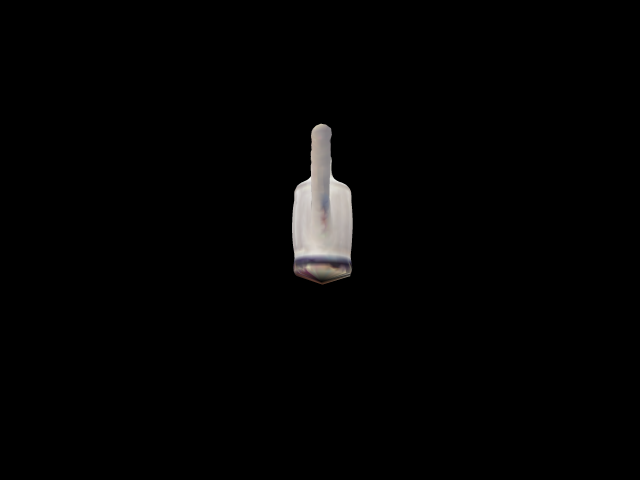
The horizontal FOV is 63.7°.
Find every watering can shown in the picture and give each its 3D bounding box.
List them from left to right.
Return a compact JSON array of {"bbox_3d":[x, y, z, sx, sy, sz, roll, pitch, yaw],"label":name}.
[{"bbox_3d":[0.003,-0.043,0.850,0.104,0.226,0.345,0,-9,3],"label":"watering can"}]
